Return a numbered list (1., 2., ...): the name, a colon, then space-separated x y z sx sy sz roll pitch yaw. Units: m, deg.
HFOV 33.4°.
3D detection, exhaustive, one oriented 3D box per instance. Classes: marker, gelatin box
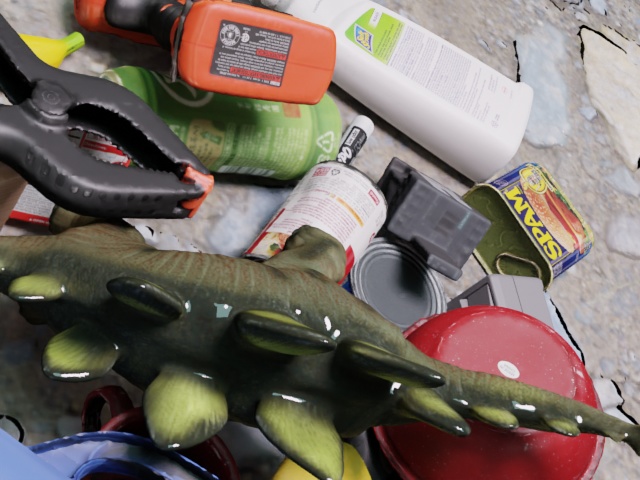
1. marker: 0.012 -0.057 0.838 0.020 0.020 0.121 39 48 -8
2. gelatin box: -0.160 -0.051 0.667 0.073 0.089 0.030 13 32 -29

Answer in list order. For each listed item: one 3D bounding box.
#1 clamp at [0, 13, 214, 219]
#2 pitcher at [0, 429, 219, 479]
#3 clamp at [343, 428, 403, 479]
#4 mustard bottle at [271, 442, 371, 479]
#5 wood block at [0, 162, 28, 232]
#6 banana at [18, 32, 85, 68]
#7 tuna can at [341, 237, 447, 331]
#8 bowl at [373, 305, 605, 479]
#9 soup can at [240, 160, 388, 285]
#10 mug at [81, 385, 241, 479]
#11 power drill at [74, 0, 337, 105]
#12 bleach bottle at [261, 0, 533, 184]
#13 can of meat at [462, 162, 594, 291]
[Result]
1. clamp: -0.160 -0.062 0.579 0.210 0.036 0.164 31 43 -10
2. pitcher: -0.128 0.156 0.472 0.243 0.145 0.149 36 9 11
3. clamp: 0.055 0.147 0.729 0.120 0.039 0.171 1 63 -24
4. mustard bottle: -0.034 0.204 0.597 0.058 0.096 0.191 18 45 22
5. wood block: -0.275 -0.026 0.572 0.205 0.091 0.090 -21 75 -41
6. banana: -0.254 -0.146 0.701 0.197 0.037 0.069 22 34 -24
7. tuna can: 0.051 0.043 0.793 0.086 0.034 0.086 17 54 -26
8. bowl: 0.115 0.099 0.699 0.162 0.055 0.162 3 52 -5
9. soup can: -0.005 0.001 0.746 0.068 0.069 0.102 41 58 -7
10. mug: -0.107 0.138 0.593 0.093 0.082 0.117 -13 71 -39
11. power drill: -0.063 -0.142 0.748 0.184 0.057 0.188 4 16 -29
12. bleach bottle: 0.059 -0.153 0.903 0.250 0.068 0.102 32 48 -11
13. can of meat: 0.172 -0.009 0.896 0.083 0.058 0.102 -27 80 -45
